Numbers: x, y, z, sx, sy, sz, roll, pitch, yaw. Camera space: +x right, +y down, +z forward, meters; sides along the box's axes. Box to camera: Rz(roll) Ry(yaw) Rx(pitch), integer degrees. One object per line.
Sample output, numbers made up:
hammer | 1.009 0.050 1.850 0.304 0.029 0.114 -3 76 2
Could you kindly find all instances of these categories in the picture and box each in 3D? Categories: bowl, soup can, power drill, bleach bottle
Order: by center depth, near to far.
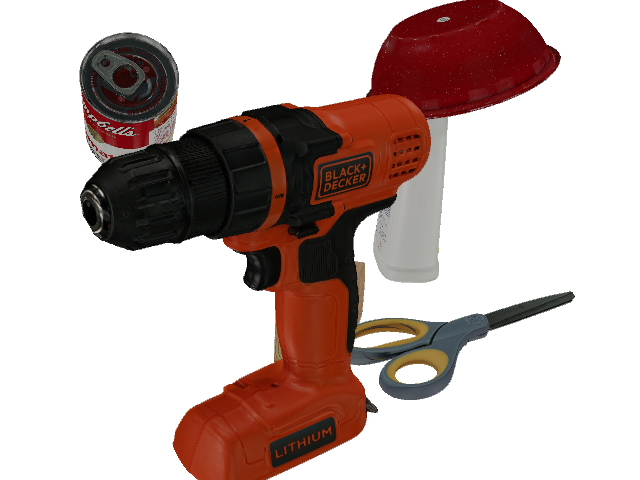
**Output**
power drill | -0.029 0.027 0.513 0.184 0.188 0.057 -16 36 -36
soup can | -0.140 -0.098 0.779 0.068 0.068 0.102 0 -17 -10
bowl | 0.107 -0.153 0.858 0.162 0.055 0.162 -15 24 6
bleach bottle | 0.104 -0.087 1.149 0.068 0.251 0.102 1 26 -8

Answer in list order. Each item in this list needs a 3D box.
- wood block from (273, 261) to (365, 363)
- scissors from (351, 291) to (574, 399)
wood block | 0.002 0.101 1.479 0.091 0.090 0.206 6 20 8
scissors | 0.113 0.075 0.781 0.201 0.016 0.096 -6 31 -12
